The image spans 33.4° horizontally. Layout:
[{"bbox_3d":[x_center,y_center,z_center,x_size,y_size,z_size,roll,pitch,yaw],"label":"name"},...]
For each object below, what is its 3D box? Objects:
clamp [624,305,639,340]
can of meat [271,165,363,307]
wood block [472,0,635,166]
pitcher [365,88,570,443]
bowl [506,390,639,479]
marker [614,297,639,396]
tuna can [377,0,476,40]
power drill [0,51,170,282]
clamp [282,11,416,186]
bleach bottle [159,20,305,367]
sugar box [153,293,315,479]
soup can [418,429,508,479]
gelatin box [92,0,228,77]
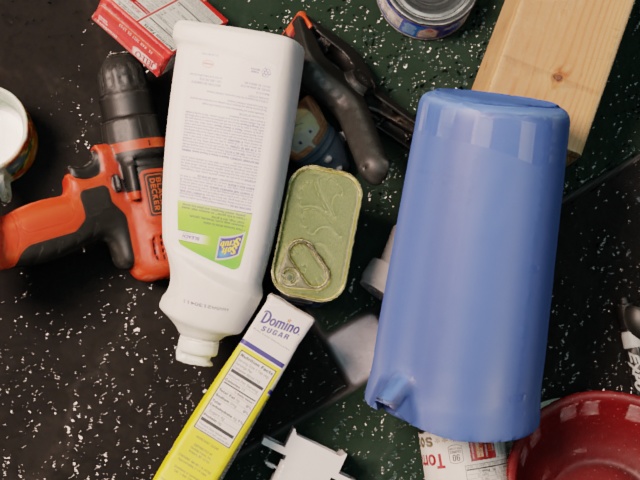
[{"bbox_3d":[0.345,0.109,0.803,0.164,0.036,0.210,-27,83,-10],"label":"clamp"},{"bbox_3d":[-0.005,0.001,0.840,0.057,0.084,0.102,11,80,-3],"label":"can of meat"},{"bbox_3d":[0.193,-0.169,0.879,0.091,0.090,0.206,22,80,-2],"label":"wood block"},{"bbox_3d":[0.119,0.015,0.791,0.145,0.149,0.243,7,103,0],"label":"pitcher"},{"bbox_3d":[0.218,0.197,0.802,0.162,0.055,0.162,-1,55,1],"label":"bowl"},{"bbox_3d":[0.262,0.106,0.876,0.020,0.020,0.121,-10,82,-6],"label":"marker"},{"bbox_3d":[0.092,-0.216,0.906,0.086,0.034,0.086,1,81,-5],"label":"tuna can"},{"bbox_3d":[-0.197,-0.048,0.809,0.187,0.057,0.184,-11,88,-33],"label":"power drill"},{"bbox_3d":[0.024,-0.112,0.856,0.171,0.120,0.039,44,117,7],"label":"clamp"},{"bbox_3d":[-0.080,-0.032,0.807,0.102,0.068,0.251,11,92,11],"label":"bleach bottle"},{"bbox_3d":[-0.068,0.128,0.812,0.048,0.093,0.176,29,80,0],"label":"sugar box"},{"bbox_3d":[0.116,0.192,0.828,0.068,0.068,0.102,-7,81,-6],"label":"soup can"},{"bbox_3d":[-0.128,-0.178,0.863,0.073,0.030,0.089,41,41,3],"label":"gelatin box"}]
